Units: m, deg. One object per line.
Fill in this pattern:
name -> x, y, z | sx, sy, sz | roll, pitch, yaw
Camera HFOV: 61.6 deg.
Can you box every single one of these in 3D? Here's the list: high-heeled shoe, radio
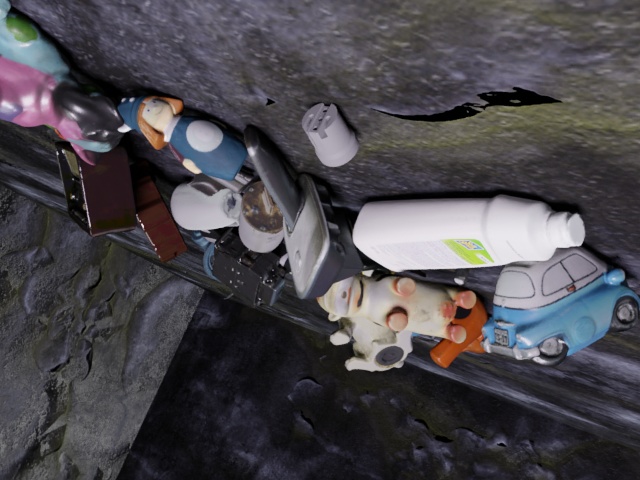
high-heeled shoe -> -0.129, -0.012, 0.980 | 0.249, 0.086, 0.145 | 2, 144, 46
radio -> -0.353, -0.087, 0.839 | 0.073, 0.131, 0.230 | -12, -163, -29

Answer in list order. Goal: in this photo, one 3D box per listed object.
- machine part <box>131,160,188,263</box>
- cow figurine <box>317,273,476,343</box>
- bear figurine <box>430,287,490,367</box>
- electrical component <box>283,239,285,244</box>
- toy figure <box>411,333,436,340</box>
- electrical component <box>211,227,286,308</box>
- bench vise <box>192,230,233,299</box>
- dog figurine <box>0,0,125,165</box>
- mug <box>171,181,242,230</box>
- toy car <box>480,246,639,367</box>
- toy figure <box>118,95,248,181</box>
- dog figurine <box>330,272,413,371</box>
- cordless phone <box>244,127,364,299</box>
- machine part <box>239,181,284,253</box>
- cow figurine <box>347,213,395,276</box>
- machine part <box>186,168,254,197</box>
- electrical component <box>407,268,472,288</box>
machine part -> -0.288, -0.049, 0.929 | 0.179, 0.056, 0.179 | 59, 167, 23
cow figurine -> 0.086, 0.076, 0.700 | 0.195, 0.085, 0.127 | 12, 177, -23
bear figurine -> 0.237, 0.157, 0.924 | 0.120, 0.132, 0.195 | 54, -179, 32
electrical component -> -0.002, -0.003, 0.851 | 0.075, 0.047, 0.119 | 28, 167, -24
toy figure -> 0.155, 0.145, 1.099 | 0.180, 0.082, 0.089 | 21, 166, -4
electrical component -> -0.124, 0.055, 0.944 | 0.134, 0.058, 0.114 | 33, 146, 11
bench vise -> -0.182, 0.061, 1.201 | 0.241, 0.129, 0.223 | 35, 160, 45
dog figurine -> -0.329, -0.171, 0.612 | 0.192, 0.108, 0.219 | 16, 168, 24
mug -> -0.171, -0.050, 0.880 | 0.107, 0.081, 0.109 | 2, 150, 40
toy car -> 0.233, 0.055, 0.544 | 0.102, 0.162, 0.109 | 71, 163, -5
toy figure -> -0.156, -0.122, 0.605 | 0.154, 0.064, 0.057 | 29, 131, -6
dog figurine -> 0.073, 0.112, 0.912 | 0.191, 0.121, 0.172 | -106, -9, -53
cordless phone -> -0.029, -0.034, 0.612 | 0.089, 0.147, 0.184 | -24, 137, 9
machine part -> -0.083, -0.030, 0.809 | 0.079, 0.079, 0.243 | 24, 166, -5
cow figurine -> 0.070, 0.017, 0.772 | 0.098, 0.068, 0.167 | 2, 157, 42
machine part -> -0.147, -0.091, 0.768 | 0.084, 0.039, 0.139 | 23, 166, -25
electrical component -> 0.154, 0.026, 0.705 | 0.102, 0.045, 0.078 | 16, 166, 26
